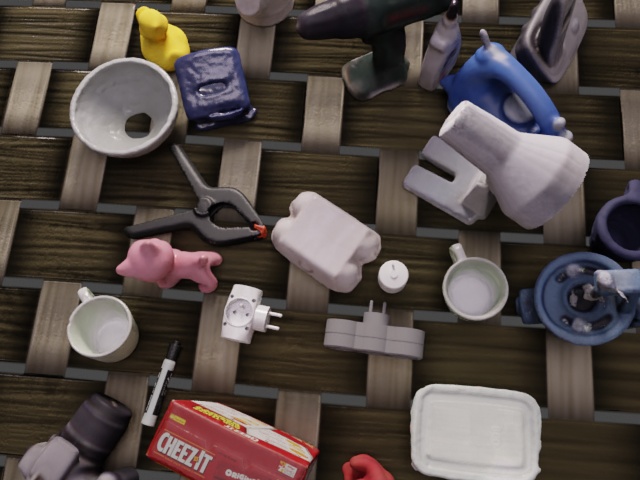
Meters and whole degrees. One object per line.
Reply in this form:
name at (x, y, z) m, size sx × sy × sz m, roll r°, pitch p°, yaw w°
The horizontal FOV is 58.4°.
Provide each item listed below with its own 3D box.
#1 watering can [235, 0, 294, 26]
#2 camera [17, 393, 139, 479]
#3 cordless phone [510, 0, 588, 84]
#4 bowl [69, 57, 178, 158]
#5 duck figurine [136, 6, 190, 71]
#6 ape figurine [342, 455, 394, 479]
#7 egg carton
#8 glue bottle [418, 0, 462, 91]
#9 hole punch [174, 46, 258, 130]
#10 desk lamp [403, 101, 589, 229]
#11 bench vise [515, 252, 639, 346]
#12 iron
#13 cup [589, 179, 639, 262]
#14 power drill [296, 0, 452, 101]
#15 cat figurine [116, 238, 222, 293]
watering can at (-0.097, -0.428, 0.893) m, size 0.101 × 0.194 × 0.173 m, roll -17°, pitch 74°, yaw -1°
camera at (-0.303, 0.283, 0.754) m, size 0.143 × 0.101 × 0.137 m, roll 31°, pitch 78°, yaw 11°
cordless phone at (0.361, -0.336, 0.848) m, size 0.094 × 0.185 × 0.148 m, roll 26°, pitch 77°, yaw 10°
bowl at (-0.296, -0.196, 0.900) m, size 0.167 × 0.075 × 0.167 m, roll -1°, pitch 74°, yaw 3°
duck figurine at (-0.261, -0.333, 0.931) m, size 0.077 × 0.086 × 0.104 m, roll -37°, pitch 76°, yaw -7°
ape figurine at (0.060, 0.319, 0.730) m, size 0.076 × 0.092 × 0.078 m, roll 17°, pitch 76°, yaw 8°
egg carton at (0.008, 0.003, 0.832) m, size 0.150 × 0.069 × 0.107 m, roll 33°, pitch 79°, yaw 11°
glue bottle at (0.185, -0.296, 0.852) m, size 0.037 × 0.173 × 0.078 m, roll 32°, pitch 79°, yaw 11°
hole punch at (-0.162, -0.236, 0.896) m, size 0.108 × 0.091 × 0.101 m, roll -13°, pitch 74°, yaw -1°
desk lamp at (0.226, -0.094, 0.773) m, size 0.203 × 0.213 × 0.118 m, roll 30°, pitch 78°, yaw 11°
bench vise at (0.372, 0.058, 0.720) m, size 0.207 × 0.220 × 0.121 m, roll -18°, pitch 74°, yaw -2°
iron at (0.296, -0.186, 0.833) m, size 0.119 × 0.141 × 0.258 m, roll -37°, pitch 76°, yaw -7°
cup at (0.420, -0.019, 0.804) m, size 0.091 × 0.095 × 0.118 m, roll 11°, pitch 75°, yaw 6°
power drill at (0.079, -0.296, 0.840) m, size 0.229 × 0.208 × 0.075 m, roll -25°, pitch 74°, yaw -4°
cat figurine at (-0.213, 0.031, 0.810) m, size 0.127 × 0.118 × 0.067 m, roll 1°, pitch 74°, yaw 4°
